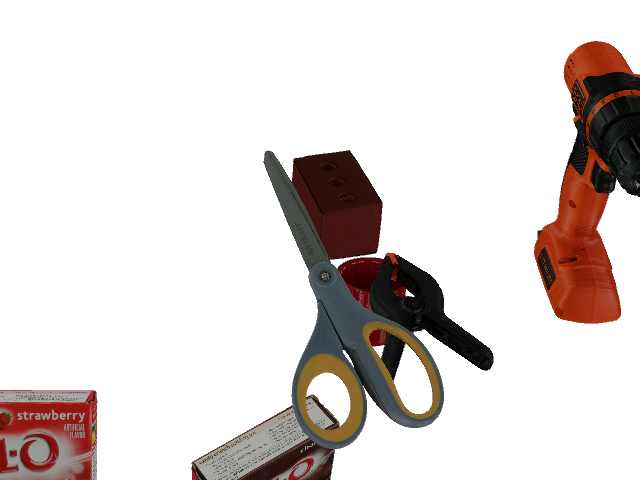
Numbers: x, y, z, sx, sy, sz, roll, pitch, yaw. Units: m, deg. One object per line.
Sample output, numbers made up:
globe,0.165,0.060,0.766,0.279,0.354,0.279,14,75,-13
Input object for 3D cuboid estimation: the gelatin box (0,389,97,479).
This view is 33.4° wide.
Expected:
gelatin box,-0.158,0.113,0.535,0.089,0.073,0.030,1,6,-4

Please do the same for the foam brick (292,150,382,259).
foam brick,0.012,-0.029,0.874,0.053,0.051,0.078,-9,41,-18

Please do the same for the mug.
mug,0.072,0.082,1.318,0.117,0.081,0.093,22,32,32

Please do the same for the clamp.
clamp,0.109,0.081,1.116,0.120,0.171,0.039,2,-44,-12

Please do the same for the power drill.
power drill,0.210,-0.032,0.793,0.057,0.188,0.184,3,34,-2

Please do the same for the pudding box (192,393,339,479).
pudding box,-0.042,0.176,0.805,0.113,0.090,0.039,-28,56,-28

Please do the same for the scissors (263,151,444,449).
scissors,-0.008,0.040,0.645,0.096,0.202,0.016,-36,-20,-14
